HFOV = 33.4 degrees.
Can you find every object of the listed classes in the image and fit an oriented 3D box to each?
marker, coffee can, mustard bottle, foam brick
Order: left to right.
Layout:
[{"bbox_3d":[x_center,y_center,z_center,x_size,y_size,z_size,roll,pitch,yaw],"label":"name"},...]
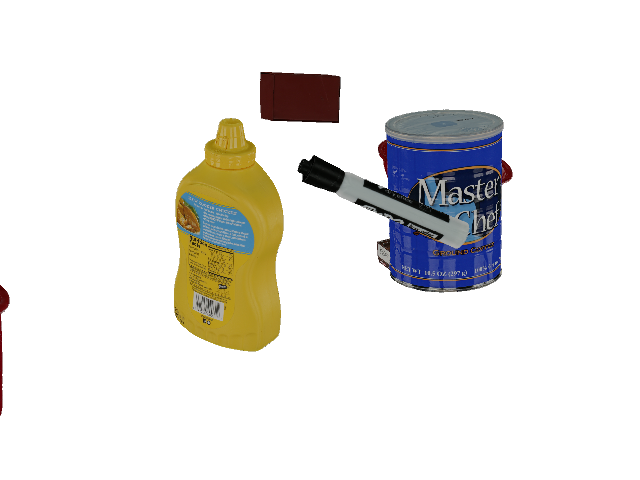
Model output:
[{"bbox_3d":[-0.076,-0.008,0.881,0.096,0.192,0.058,20,31,30],"label":"mustard bottle"},{"bbox_3d":[-0.023,-0.155,1.160,0.078,0.051,0.053,0,11,-18],"label":"foam brick"},{"bbox_3d":[0.041,-0.026,0.697,0.121,0.020,0.020,23,-6,-14],"label":"marker"},{"bbox_3d":[0.111,-0.037,0.950,0.103,0.140,0.103,-3,19,1],"label":"coffee can"}]

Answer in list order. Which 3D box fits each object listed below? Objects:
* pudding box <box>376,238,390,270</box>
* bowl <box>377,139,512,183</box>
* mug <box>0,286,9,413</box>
[{"bbox_3d":[0.154,0.020,1.594,0.113,0.039,0.090,-17,26,-20],"label":"pudding box"},{"bbox_3d":[0.143,-0.072,1.267,0.162,0.055,0.162,8,24,-4],"label":"bowl"},{"bbox_3d":[-0.242,0.076,0.635,0.093,0.081,0.117,19,24,36],"label":"mug"}]
